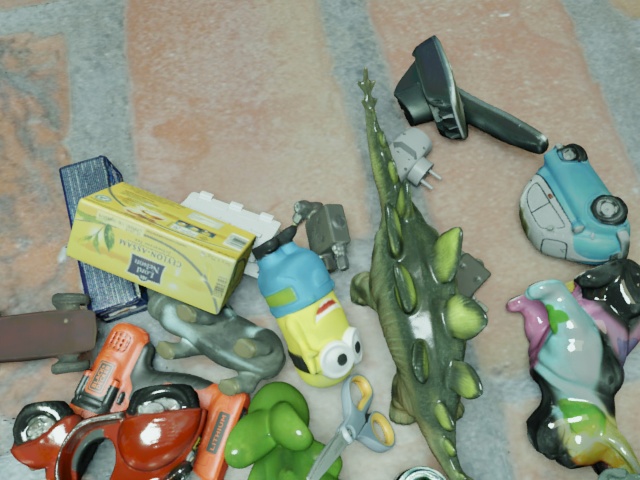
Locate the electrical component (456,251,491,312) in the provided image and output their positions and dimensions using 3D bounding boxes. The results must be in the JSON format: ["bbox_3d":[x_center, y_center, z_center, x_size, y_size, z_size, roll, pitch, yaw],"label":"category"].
[{"bbox_3d":[0.180,0.048,0.670,0.063,0.021,0.094,-42,75,-15],"label":"electrical component"}]

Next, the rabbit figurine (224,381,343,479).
[{"bbox_3d":[-0.042,0.224,0.549,0.121,0.159,0.170,-22,56,2],"label":"rabbit figurine"}]

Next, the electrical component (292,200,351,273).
[{"bbox_3d":[-0.001,-0.004,0.667,0.045,0.078,0.102,-2,74,-27],"label":"electrical component"}]

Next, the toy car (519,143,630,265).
[{"bbox_3d":[0.301,-0.034,0.662,0.103,0.109,0.162,-24,62,9],"label":"toy car"}]

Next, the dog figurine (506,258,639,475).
[{"bbox_3d":[0.306,0.146,0.593,0.192,0.108,0.219,-14,75,-8],"label":"dog figurine"}]

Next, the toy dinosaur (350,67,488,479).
[{"bbox_3d":[0.100,0.048,0.577,0.105,0.198,0.471,-14,72,-9],"label":"toy dinosaur"}]

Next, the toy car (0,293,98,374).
[{"bbox_3d":[-0.331,0.110,0.605,0.202,0.053,0.089,-9,76,16],"label":"toy car"}]

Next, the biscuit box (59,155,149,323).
[{"bbox_3d":[-0.265,-0.004,0.666,0.063,0.059,0.203,-18,71,-6],"label":"biscuit box"}]

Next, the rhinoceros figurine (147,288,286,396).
[{"bbox_3d":[-0.123,0.090,0.604,0.190,0.112,0.073,30,114,19],"label":"rhinoceros figurine"}]

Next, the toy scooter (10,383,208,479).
[{"bbox_3d":[-0.196,0.214,0.511,0.184,0.075,0.135,-7,68,-8],"label":"toy scooter"}]

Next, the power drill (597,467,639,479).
[{"bbox_3d":[0.303,0.263,0.495,0.232,0.207,0.086,-3,63,11],"label":"power drill"}]

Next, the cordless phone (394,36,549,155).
[{"bbox_3d":[0.197,-0.164,0.674,0.184,0.146,0.088,33,92,24],"label":"cordless phone"}]

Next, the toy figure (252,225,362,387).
[{"bbox_3d":[-0.016,0.077,0.604,0.082,0.089,0.180,-29,90,-19],"label":"toy figure"}]

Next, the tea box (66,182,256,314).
[{"bbox_3d":[-0.166,0.005,0.580,0.170,0.098,0.068,21,108,2],"label":"tea box"}]
